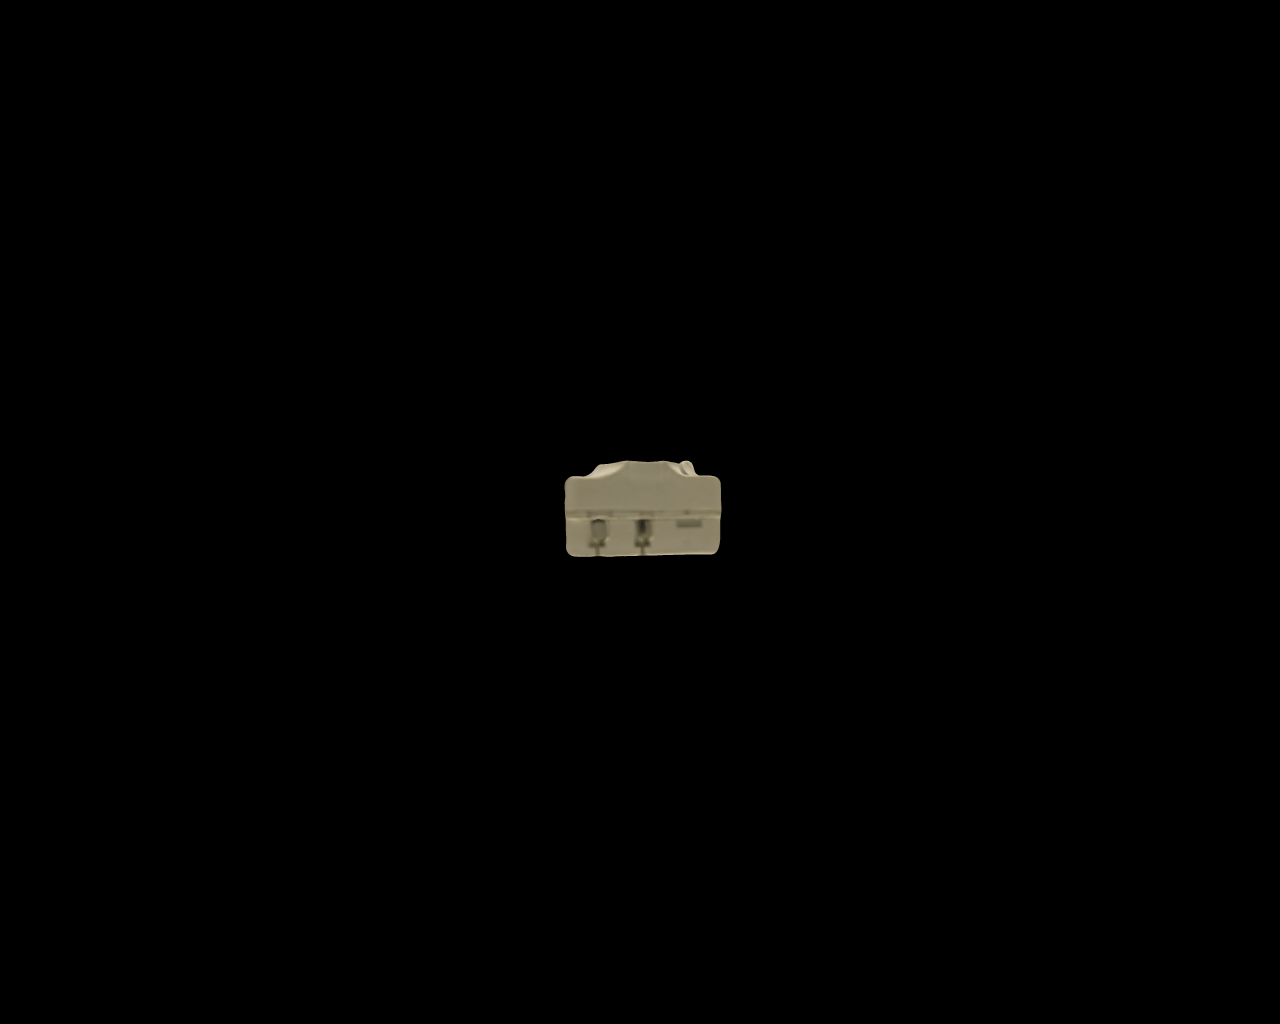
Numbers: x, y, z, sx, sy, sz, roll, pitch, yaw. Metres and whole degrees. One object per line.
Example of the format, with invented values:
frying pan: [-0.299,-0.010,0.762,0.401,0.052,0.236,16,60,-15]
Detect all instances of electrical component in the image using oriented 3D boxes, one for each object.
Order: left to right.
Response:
electrical component: [0.001,-0.003,0.650,0.089,0.055,0.050,0,0,-4]
